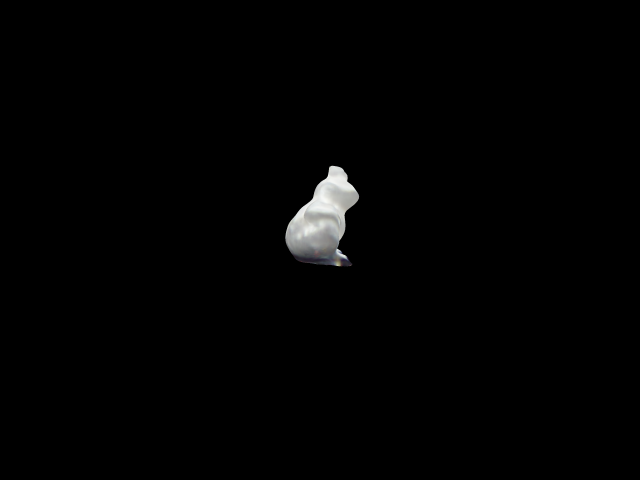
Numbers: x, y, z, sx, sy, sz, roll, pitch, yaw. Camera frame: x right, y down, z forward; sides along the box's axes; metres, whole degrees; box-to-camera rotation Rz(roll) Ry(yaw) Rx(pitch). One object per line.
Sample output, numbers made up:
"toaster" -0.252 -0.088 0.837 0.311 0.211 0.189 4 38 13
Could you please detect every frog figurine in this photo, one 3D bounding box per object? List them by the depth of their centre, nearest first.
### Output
"frog figurine" 0.003 -0.043 0.850 0.122 0.159 0.138 1 5 7
